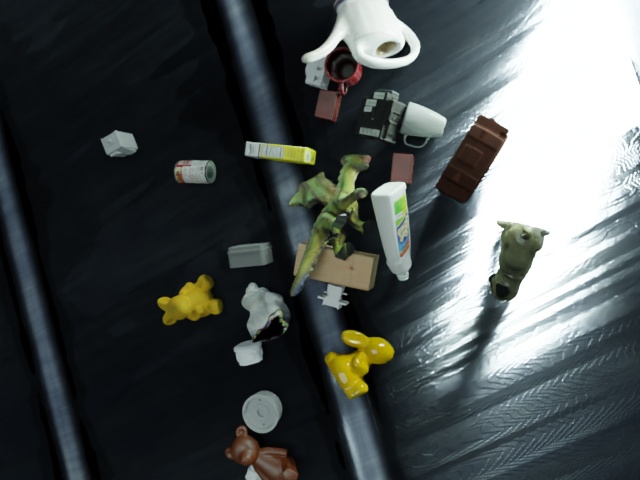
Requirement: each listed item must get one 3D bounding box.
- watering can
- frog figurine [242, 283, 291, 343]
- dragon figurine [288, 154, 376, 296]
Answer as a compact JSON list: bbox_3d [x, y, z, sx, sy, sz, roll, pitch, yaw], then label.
[{"bbox_3d":[0.093,-0.524,1.291,0.349,0.102,0.228,-9,69,-25],"label":"watering can"},{"bbox_3d":[-0.160,0.202,1.455,0.162,0.122,0.135,48,116,46],"label":"frog figurine"},{"bbox_3d":[0.004,-0.069,1.363,0.411,0.120,0.246,-47,45,-1],"label":"dragon figurine"}]
